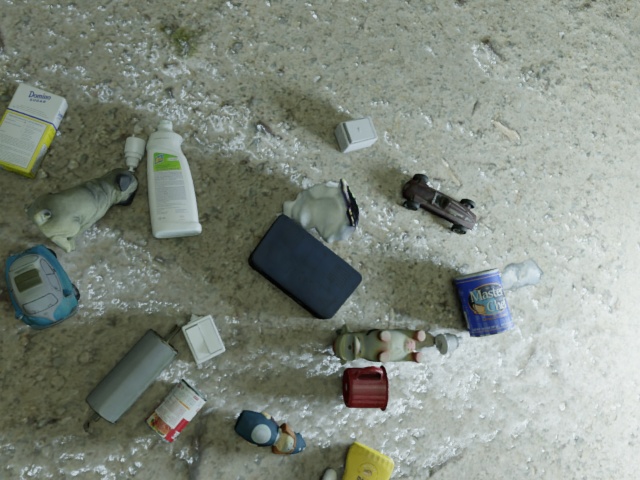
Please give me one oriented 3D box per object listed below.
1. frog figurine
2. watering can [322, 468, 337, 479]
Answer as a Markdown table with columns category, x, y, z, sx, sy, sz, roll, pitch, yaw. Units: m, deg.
| category | x | y | z | sx | sy | sz | roll | pitch | yaw |
| --- | --- | --- | --- | --- | --- | --- | --- | --- | --- |
| frog figurine | 0.004 | -0.058 | 1.156 | 0.159 | 0.137 | 0.123 | -15 | 2 | 18 |
| watering can | -0.063 | 0.596 | 0.944 | 0.104 | 0.221 | 0.351 | 33 | 22 | 9 |
